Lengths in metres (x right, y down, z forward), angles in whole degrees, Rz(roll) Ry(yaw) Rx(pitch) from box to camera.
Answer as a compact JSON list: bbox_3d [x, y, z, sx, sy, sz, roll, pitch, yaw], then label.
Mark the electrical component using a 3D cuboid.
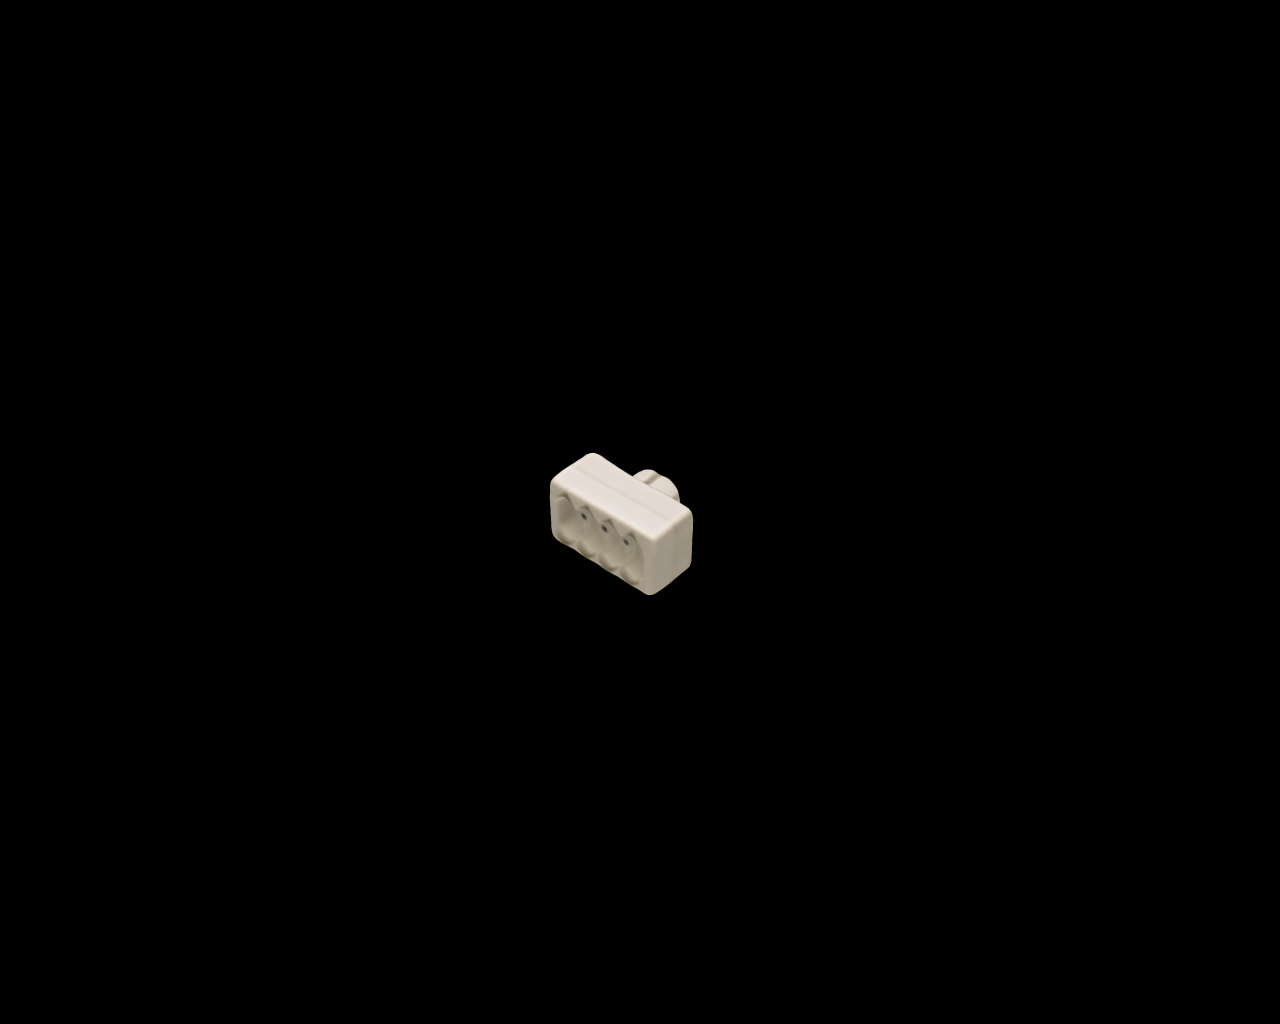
[{"bbox_3d":[0.001,-0.003,0.650,0.083,0.047,0.076,31,51,30],"label":"electrical component"}]
